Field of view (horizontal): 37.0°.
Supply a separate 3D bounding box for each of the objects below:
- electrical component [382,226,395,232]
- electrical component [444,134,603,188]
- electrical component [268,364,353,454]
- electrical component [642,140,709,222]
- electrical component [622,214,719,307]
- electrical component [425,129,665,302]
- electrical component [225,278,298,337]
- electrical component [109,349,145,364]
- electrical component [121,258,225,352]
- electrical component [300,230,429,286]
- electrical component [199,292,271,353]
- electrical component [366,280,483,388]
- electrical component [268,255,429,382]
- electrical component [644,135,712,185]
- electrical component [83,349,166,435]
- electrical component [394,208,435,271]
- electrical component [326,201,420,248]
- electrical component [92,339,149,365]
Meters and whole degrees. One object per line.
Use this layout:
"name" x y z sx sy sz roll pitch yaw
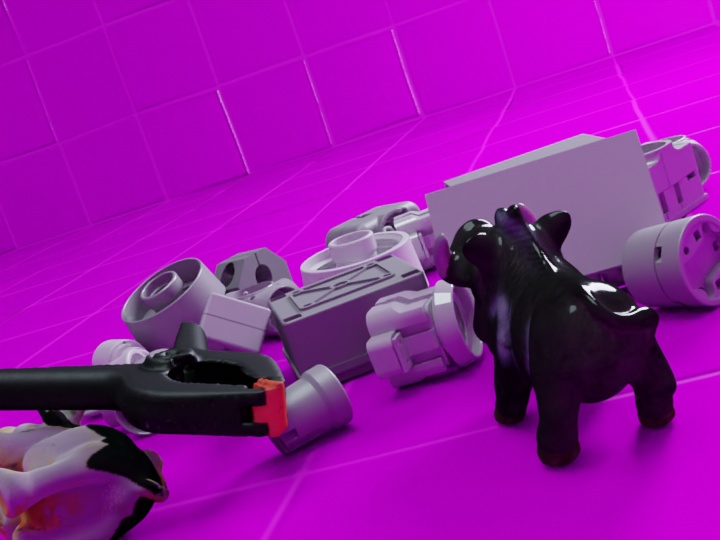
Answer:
"electrical component" 0.019 -0.018 1.016 0.035 0.035 0.061 -26 -24 -34
"electrical component" 0.167 -0.077 1.047 0.150 0.061 0.089 -19 11 0
"electrical component" -0.034 0.085 0.648 0.046 0.040 0.040 -29 14 -22
"electrical component" 0.189 -0.051 0.881 0.105 0.060 0.186 -8 16 46
"electrical component" 0.194 -0.004 0.657 0.055 0.055 0.047 -26 9 -34
"electrical component" 0.132 -0.026 0.748 0.150 0.089 0.062 -17 -18 13
"electrical component" -0.078 0.031 0.974 0.077 0.044 0.079 -7 16 47
"electrical component" -0.207 0.096 0.886 0.065 0.044 0.044 -21 10 14
"electrical component" -0.172 0.038 1.007 0.099 0.064 0.099 -26 27 15
"electrical component" 0.000 0.000 0.935 0.108 0.060 0.108 -16 14 4
"electrical component" -0.102 0.069 0.791 0.047 0.076 0.065 17 -33 -7
"electrical component" 0.044 0.039 0.694 0.057 0.058 0.078 -18 10 21
"electrical component" -0.006 0.036 0.794 0.109 0.056 0.109 -21 11 -8
"electrical component" 0.267 -0.089 0.984 0.079 0.044 0.077 -21 11 -8
"electrical component" -0.173 0.096 0.815 0.079 0.043 0.077 -17 11 7
"electrical component" 0.068 -0.033 1.011 0.057 0.058 0.078 -21 11 6
"electrical component" 0.021 -0.031 1.092 0.095 0.053 0.059 -28 14 -40
"electrical component" -0.207 0.082 0.957 0.040 0.040 0.078 -27 13 -36
